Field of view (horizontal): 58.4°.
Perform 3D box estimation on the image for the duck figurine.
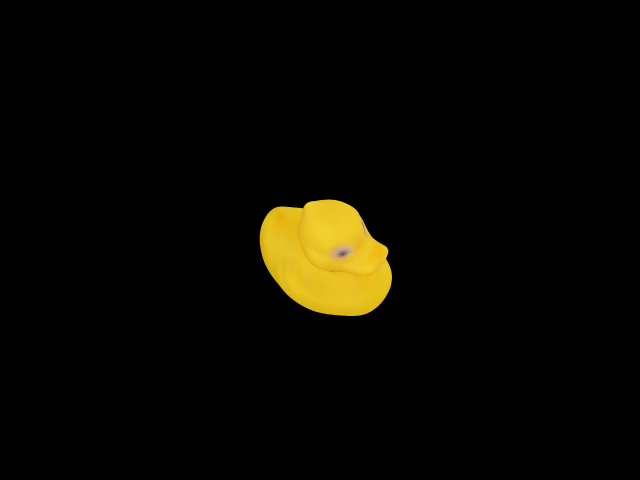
[{"bbox_3d":[0.004,0.001,0.400,0.104,0.086,0.077,30,67,14],"label":"duck figurine"}]
